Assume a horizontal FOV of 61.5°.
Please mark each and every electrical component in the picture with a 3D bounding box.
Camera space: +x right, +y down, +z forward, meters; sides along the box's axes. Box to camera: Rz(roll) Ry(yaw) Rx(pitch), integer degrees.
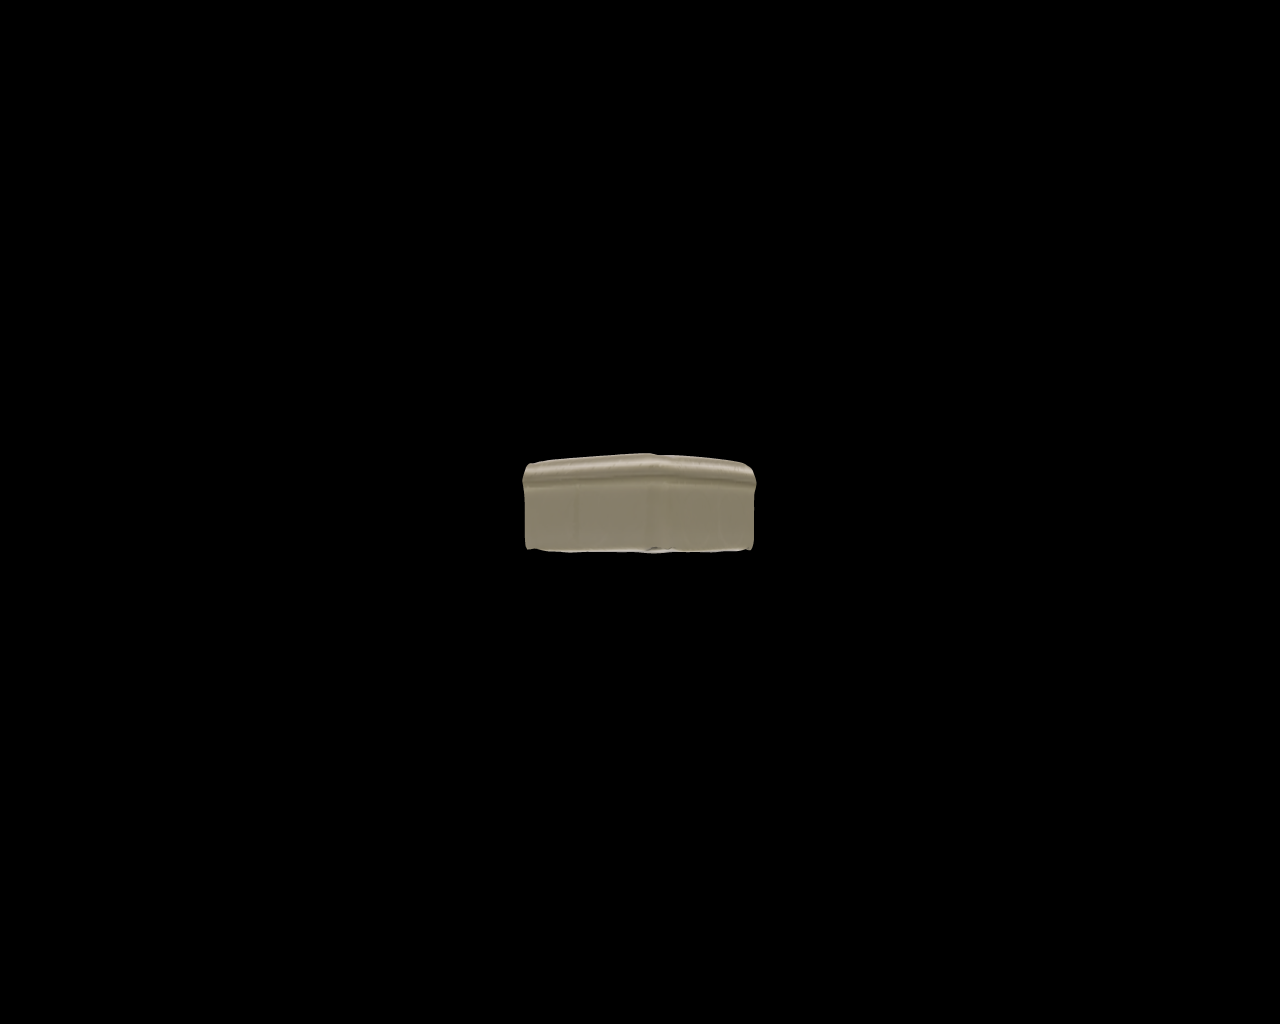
[{"bbox_3d":[0.001,-0.003,0.650,0.109,0.056,0.109,-1,-2,34],"label":"electrical component"}]
